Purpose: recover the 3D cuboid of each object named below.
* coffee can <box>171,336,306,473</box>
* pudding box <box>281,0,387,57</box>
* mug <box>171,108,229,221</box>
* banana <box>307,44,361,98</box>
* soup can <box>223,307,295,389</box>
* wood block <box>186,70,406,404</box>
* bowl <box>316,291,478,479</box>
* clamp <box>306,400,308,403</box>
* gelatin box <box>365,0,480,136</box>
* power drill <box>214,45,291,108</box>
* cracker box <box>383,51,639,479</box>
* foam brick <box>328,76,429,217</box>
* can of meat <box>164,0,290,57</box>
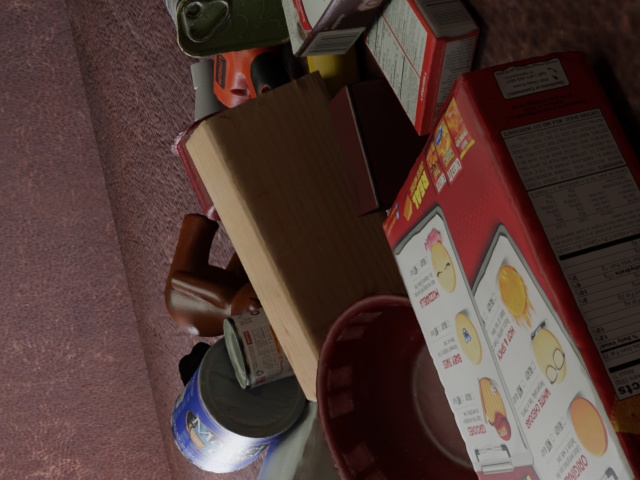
[{"bbox_3d":[-0.081,0.158,1.027,0.103,0.102,0.140,70,155,19],"label":"coffee can"},{"bbox_3d":[0.004,-0.166,0.615,0.114,0.039,0.090,144,114,-70],"label":"pudding box"},{"bbox_3d":[-0.080,-0.077,1.038,0.117,0.093,0.081,-35,71,35],"label":"mug"},{"bbox_3d":[0.011,-0.144,0.724,0.070,0.037,0.198,-122,23,-48],"label":"banana"},{"bbox_3d":[-0.028,0.088,0.949,0.069,0.102,0.068,165,90,-75],"label":"soup can"},{"bbox_3d":[-0.005,0.001,0.742,0.206,0.090,0.090,65,164,-1],"label":"wood block"},{"bbox_3d":[0.071,0.104,0.643,0.162,0.055,0.162,17,113,44],"label":"bowl"},{"bbox_3d":[-0.018,0.215,1.155,0.172,0.039,0.120,153,108,-67],"label":"clamp"},{"bbox_3d":[0.056,-0.116,0.605,0.073,0.030,0.089,94,158,-50],"label":"gelatin box"},{"bbox_3d":[-0.036,-0.083,0.912,0.185,0.057,0.188,107,143,-55],"label":"power drill"},{"bbox_3d":[0.109,0.046,0.490,0.164,0.072,0.214,111,141,-66],"label":"cracker box"},{"bbox_3d":[0.043,-0.059,0.662,0.053,0.051,0.078,158,97,-77],"label":"foam brick"},{"bbox_3d":[-0.075,-0.198,0.862,0.084,0.102,0.057,-117,20,-44],"label":"can of meat"}]
